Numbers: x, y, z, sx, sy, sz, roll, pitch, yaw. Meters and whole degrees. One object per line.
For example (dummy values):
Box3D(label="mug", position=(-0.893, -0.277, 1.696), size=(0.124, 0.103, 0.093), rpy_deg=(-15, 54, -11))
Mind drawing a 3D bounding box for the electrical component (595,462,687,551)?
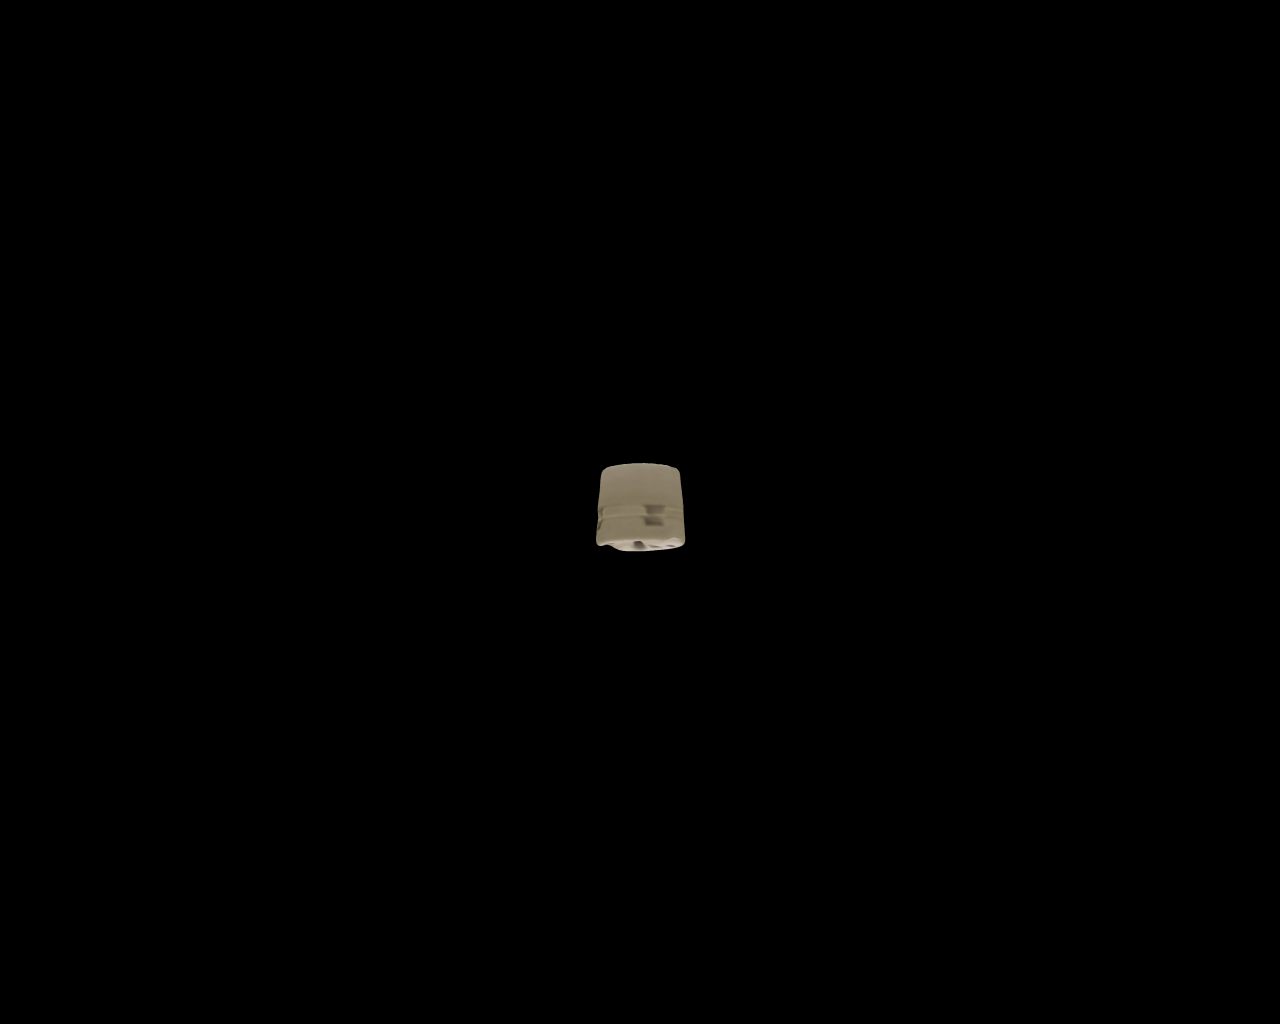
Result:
Box3D(label="electrical component", position=(0.001, -0.003, 0.650), size=(0.055, 0.047, 0.055), rpy_deg=(0, -8, 0))
